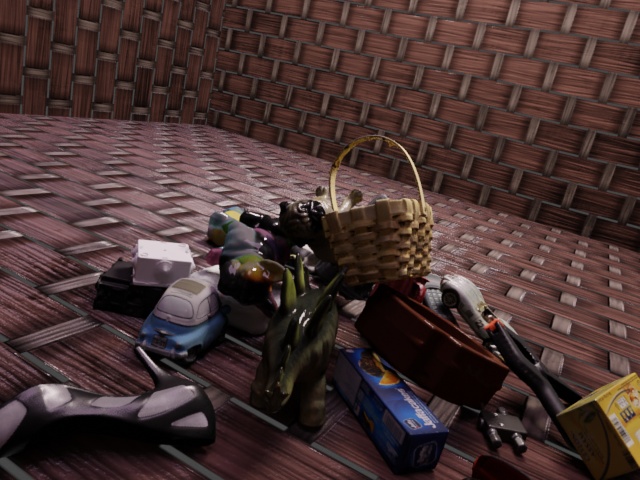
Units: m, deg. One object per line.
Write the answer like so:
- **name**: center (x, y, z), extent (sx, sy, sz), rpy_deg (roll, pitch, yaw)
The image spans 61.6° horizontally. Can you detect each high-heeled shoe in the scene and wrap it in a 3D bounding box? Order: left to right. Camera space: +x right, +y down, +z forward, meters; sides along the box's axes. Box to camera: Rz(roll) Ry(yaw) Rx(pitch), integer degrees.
- **high-heeled shoe**: center (-0.232, 0.207, 0.551), extent (0.249, 0.086, 0.145), rpy_deg (-27, 71, -40)

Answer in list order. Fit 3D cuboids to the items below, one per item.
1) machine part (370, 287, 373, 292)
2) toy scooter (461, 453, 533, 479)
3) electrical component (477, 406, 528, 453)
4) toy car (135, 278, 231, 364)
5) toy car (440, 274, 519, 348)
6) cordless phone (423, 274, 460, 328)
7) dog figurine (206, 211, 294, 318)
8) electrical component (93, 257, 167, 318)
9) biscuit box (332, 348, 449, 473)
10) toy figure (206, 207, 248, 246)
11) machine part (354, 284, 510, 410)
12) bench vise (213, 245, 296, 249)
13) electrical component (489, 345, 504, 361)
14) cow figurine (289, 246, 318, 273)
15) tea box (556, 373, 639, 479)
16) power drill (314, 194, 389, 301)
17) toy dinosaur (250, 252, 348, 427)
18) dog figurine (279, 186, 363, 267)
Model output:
- **machine part**: center (0.125, 0.103, 1.185), extent (0.084, 0.039, 0.139), rpy_deg (2, 20, -20)
- **toy scooter**: center (0.184, 0.280, 0.561), extent (0.184, 0.075, 0.135), rpy_deg (7, 17, -32)
- **electrical component**: center (0.256, 0.264, 0.762), extent (0.063, 0.021, 0.094), rpy_deg (12, 16, -2)
- **toy car**: center (-0.201, 0.109, 0.797), extent (0.109, 0.102, 0.161), rpy_deg (15, 14, 12)
- **toy car**: center (0.305, 0.146, 1.025), extent (0.202, 0.056, 0.073), rpy_deg (53, 33, 16)
- **cordless phone**: center (0.195, 0.148, 1.039), extent (0.146, 0.088, 0.184), rpy_deg (7, 36, -22)
- **dog figurine**: center (-0.095, 0.041, 0.885), extent (0.191, 0.108, 0.219), rpy_deg (0, 25, -35)
- **electrical component**: center (-0.294, 0.081, 0.901), extent (0.134, 0.058, 0.115), rpy_deg (11, 18, -6)
- **biscuit box**: center (0.086, 0.218, 0.718), extent (0.063, 0.059, 0.203), rpy_deg (5, 18, -25)
- **toy figure**: center (-0.213, -0.035, 1.319), extent (0.089, 0.082, 0.180), rpy_deg (13, 14, 9)
- **machine part**: center (0.166, 0.162, 0.822), extent (0.201, 0.087, 0.201), rpy_deg (30, 5, -37)
- **bench vise**: center (-0.095, 0.008, 1.103), extent (0.241, 0.129, 0.223), rpy_deg (-17, -11, 3)
- **electrical component**: center (0.268, 0.202, 0.937), extent (0.102, 0.045, 0.078), rpy_deg (6, 24, -20)
- **cow figurine**: center (-0.055, 0.025, 1.269), extent (0.098, 0.068, 0.168), rpy_deg (-3, 21, -29)
- **tea box**: center (0.420, 0.259, 0.758), extent (0.169, 0.068, 0.098), rpy_deg (0, 56, -43)
- **power drill**: center (0.082, 0.018, 1.118), extent (0.086, 0.232, 0.207), rpy_deg (36, 16, -25)
- **toy dinosaur**: center (-0.027, 0.128, 0.694), extent (0.105, 0.198, 0.471), rpy_deg (10, 14, 0)
- **dog figurine**: center (-0.005, -0.005, 0.966), extent (0.121, 0.172, 0.190), rpy_deg (-4, 18, 32)
